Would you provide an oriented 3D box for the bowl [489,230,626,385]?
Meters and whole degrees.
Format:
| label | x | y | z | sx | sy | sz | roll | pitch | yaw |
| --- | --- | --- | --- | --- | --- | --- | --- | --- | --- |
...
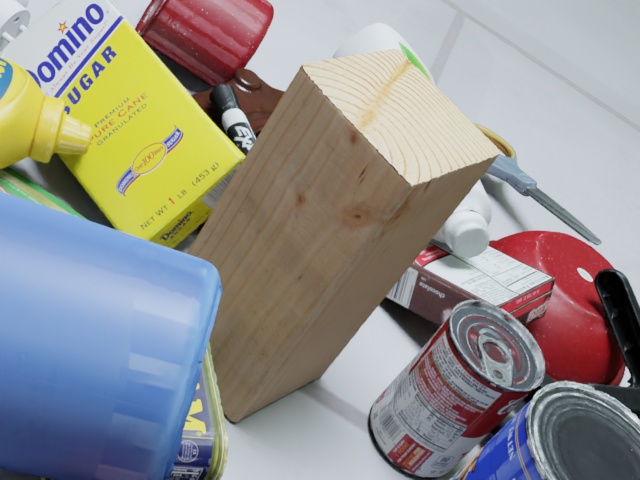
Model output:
| label | x | y | z | sx | sy | sz | roll | pitch | yaw |
| --- | --- | --- | --- | --- | --- | --- | --- | --- | --- |
| bowl | 0.195 | 0.045 | 0.855 | 0.162 | 0.055 | 0.162 | 22 | 38 | -19 |

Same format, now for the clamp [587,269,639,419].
| label | x | y | z | sx | sy | sz | roll | pitch | yaw |
| --- | --- | --- | --- | --- | --- | --- | --- | --- | --- |
| clamp | 0.247 | 0.103 | 0.799 | 0.171 | 0.039 | 0.120 | 37 | 60 | -30 |

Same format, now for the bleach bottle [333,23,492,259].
| label | x | y | z | sx | sy | sz | roll | pitch | yaw |
| --- | --- | --- | --- | --- | --- | --- | --- | --- | --- |
| bleach bottle | 0.081 | -0.071 | 0.834 | 0.102 | 0.068 | 0.251 | 44 | 17 | -38 |

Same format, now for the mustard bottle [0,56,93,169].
| label | x | y | z | sx | sy | sz | roll | pitch | yaw |
| --- | --- | --- | --- | --- | --- | --- | --- | --- | --- |
| mustard bottle | -0.232 | -0.086 | 0.641 | 0.191 | 0.058 | 0.096 | 16 | 34 | -16 |

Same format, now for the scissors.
| label | x | y | z | sx | sy | sz | roll | pitch | yaw |
| --- | --- | --- | --- | --- | --- | --- | --- | --- | --- |
| scissors | 0.159 | -0.054 | 0.933 | 0.096 | 0.016 | 0.202 | 6 | 30 | -22 |

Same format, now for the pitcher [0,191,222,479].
| label | x | y | z | sx | sy | sz | roll | pitch | yaw |
| --- | --- | --- | --- | --- | --- | --- | --- | --- | --- |
| pitcher | -0.171 | 0.027 | 0.478 | 0.242 | 0.145 | 0.149 | 16 | 62 | -5 |

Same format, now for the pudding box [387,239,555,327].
| label | x | y | z | sx | sy | sz | roll | pitch | yaw |
| --- | --- | --- | --- | --- | --- | --- | --- | --- | --- |
| pudding box | 0.101 | 0.030 | 0.779 | 0.114 | 0.039 | 0.089 | 30 | 29 | 31 |

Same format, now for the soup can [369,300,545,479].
| label | x | y | z | sx | sy | sz | roll | pitch | yaw |
| --- | --- | --- | --- | --- | --- | --- | --- | --- | --- |
| soup can | 0.083 | 0.095 | 0.667 | 0.068 | 0.102 | 0.068 | 22 | 38 | -18 |

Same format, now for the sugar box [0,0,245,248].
| label | x | y | z | sx | sy | sz | roll | pitch | yaw |
| --- | --- | --- | --- | --- | --- | --- | --- | --- | --- |
| sugar box | -0.131 | -0.080 | 0.701 | 0.176 | 0.093 | 0.048 | 49 | -1 | 16 |

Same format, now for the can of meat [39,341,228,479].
| label | x | y | z | sx | sy | sz | roll | pitch | yaw |
| --- | --- | --- | --- | --- | --- | --- | --- | --- | --- |
| can of meat | -0.103 | 0.088 | 0.568 | 0.083 | 0.058 | 0.102 | 10 | 43 | -27 |

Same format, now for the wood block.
| label | x | y | z | sx | sy | sz | roll | pitch | yaw |
| --- | --- | --- | --- | --- | --- | --- | --- | --- | --- |
| wood block | -0.005 | 0.000 | 0.616 | 0.090 | 0.206 | 0.090 | -20 | 62 | -48 |

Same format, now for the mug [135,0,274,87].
| label | x | y | z | sx | sy | sz | roll | pitch | yaw |
| --- | --- | --- | --- | --- | --- | --- | --- | --- | --- |
| mug | -0.094 | -0.174 | 0.853 | 0.081 | 0.093 | 0.117 | 32 | -3 | -19 |

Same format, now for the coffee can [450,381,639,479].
| label | x | y | z | sx | sy | sz | roll | pitch | yaw |
| --- | --- | --- | --- | --- | --- | --- | --- | --- | --- |
| coffee can | 0.116 | 0.160 | 0.589 | 0.102 | 0.140 | 0.103 | 22 | 38 | -18 |

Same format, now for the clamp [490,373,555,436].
| label | x | y | z | sx | sy | sz | roll | pitch | yaw |
| --- | --- | --- | --- | --- | --- | --- | --- | --- | --- |
| clamp | 0.172 | 0.147 | 0.736 | 0.164 | 0.036 | 0.210 | 9 | 39 | -45 |

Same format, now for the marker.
| label | x | y | z | sx | sy | sz | roll | pitch | yaw |
| --- | --- | --- | --- | --- | --- | --- | --- | --- | --- |
| marker | -0.049 | -0.060 | 0.718 | 0.020 | 0.020 | 0.121 | 2 | 50 | -37 |
